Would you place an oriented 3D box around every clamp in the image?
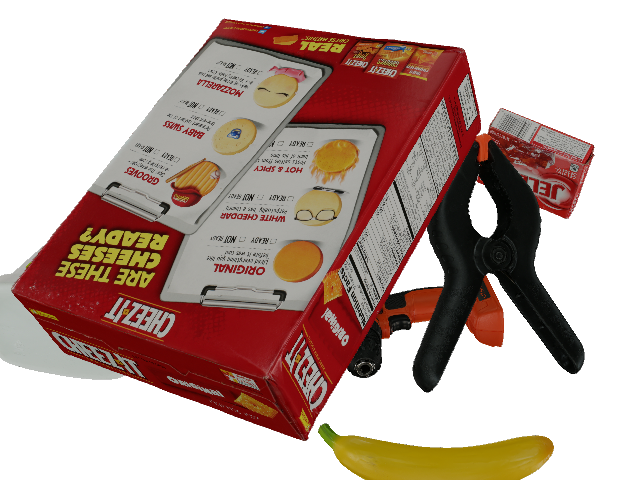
[{"bbox_3d":[0.103,0.019,0.707,0.120,0.171,0.039,-13,-4,-22],"label":"clamp"}]

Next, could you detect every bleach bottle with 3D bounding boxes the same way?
[{"bbox_3d":[-0.134,0.000,0.768,0.103,0.068,0.250,8,31,12],"label":"bleach bottle"}]

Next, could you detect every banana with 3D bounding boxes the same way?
[{"bbox_3d":[0.098,0.176,0.863,0.197,0.037,0.069,6,38,-4],"label":"banana"}]

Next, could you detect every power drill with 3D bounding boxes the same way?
[{"bbox_3d":[0.108,0.091,1.207,0.187,0.057,0.184,-3,27,-3],"label":"power drill"}]

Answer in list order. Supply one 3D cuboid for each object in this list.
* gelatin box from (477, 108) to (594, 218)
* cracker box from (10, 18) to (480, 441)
[{"bbox_3d":[0.184,-0.065,0.921,0.089,0.030,0.073,25,-34,16],"label":"gelatin box"},{"bbox_3d":[-0.032,-0.018,0.570,0.164,0.213,0.072,14,-32,31],"label":"cracker box"}]
